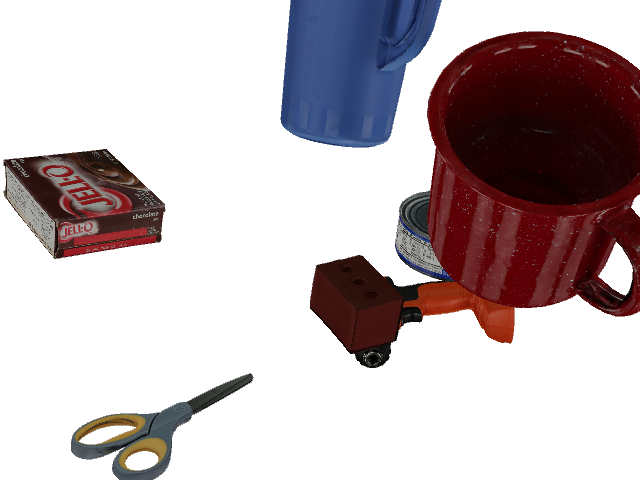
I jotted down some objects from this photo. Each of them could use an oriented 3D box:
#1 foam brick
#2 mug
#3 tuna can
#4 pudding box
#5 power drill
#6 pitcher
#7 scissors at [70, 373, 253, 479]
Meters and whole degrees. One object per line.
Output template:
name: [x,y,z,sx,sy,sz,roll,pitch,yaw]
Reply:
foam brick: [0.033,0.057,0.980,0.052,0.051,0.078,-13,37,-28]
mug: [0.095,-0.017,0.438,0.093,0.117,0.081,-31,-29,-19]
tuna can: [0.099,-0.003,0.790,0.086,0.034,0.086,5,28,-3]
pudding box: [-0.188,-0.031,0.838,0.089,0.039,0.114,-9,31,-35]
power drill: [0.121,0.084,1.214,0.187,0.057,0.184,-1,27,-1]
pitcher: [0.037,-0.212,0.987,0.145,0.243,0.149,9,16,3]
scissors: [-0.124,0.169,0.967,0.201,0.016,0.096,-11,33,-33]
